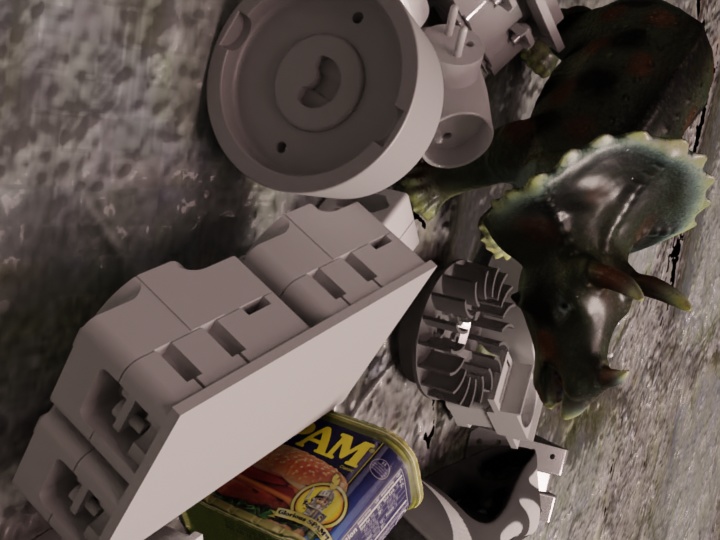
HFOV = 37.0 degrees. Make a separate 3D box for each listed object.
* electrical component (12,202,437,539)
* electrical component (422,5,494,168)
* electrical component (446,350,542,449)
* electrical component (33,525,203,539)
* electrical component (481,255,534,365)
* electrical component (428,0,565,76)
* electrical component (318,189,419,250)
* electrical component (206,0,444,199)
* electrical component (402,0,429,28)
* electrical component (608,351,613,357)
[{"bbox_3d":[-0.057,0.041,0.486,0.186,0.060,0.105,-28,156,-52],"label":"electrical component"},{"bbox_3d":[0.049,-0.113,0.615,0.079,0.044,0.077,101,-20,-49],"label":"electrical component"},{"bbox_3d":[0.101,0.097,0.815,0.042,0.064,0.081,-68,149,-29],"label":"electrical component"},{"bbox_3d":[-0.146,0.189,0.442,0.186,0.060,0.105,-29,126,-52],"label":"electrical component"},{"bbox_3d":[0.129,0.021,0.835,0.108,0.060,0.108,-30,126,-52],"label":"electrical component"},{"bbox_3d":[0.072,-0.177,0.651,0.063,0.078,0.121,-44,146,1],"label":"electrical component"},{"bbox_3d":[0.000,0.000,0.624,0.065,0.047,0.076,-53,142,-35],"label":"electrical component"},{"bbox_3d":[-0.012,-0.085,0.517,0.060,0.108,0.108,13,90,-66],"label":"electrical component"},{"bbox_3d":[0.011,-0.160,0.586,0.040,0.040,0.078,-60,146,-26],"label":"electrical component"},{"bbox_3d":[0.177,0.072,0.921,0.083,0.076,0.047,-64,147,-21],"label":"electrical component"}]
